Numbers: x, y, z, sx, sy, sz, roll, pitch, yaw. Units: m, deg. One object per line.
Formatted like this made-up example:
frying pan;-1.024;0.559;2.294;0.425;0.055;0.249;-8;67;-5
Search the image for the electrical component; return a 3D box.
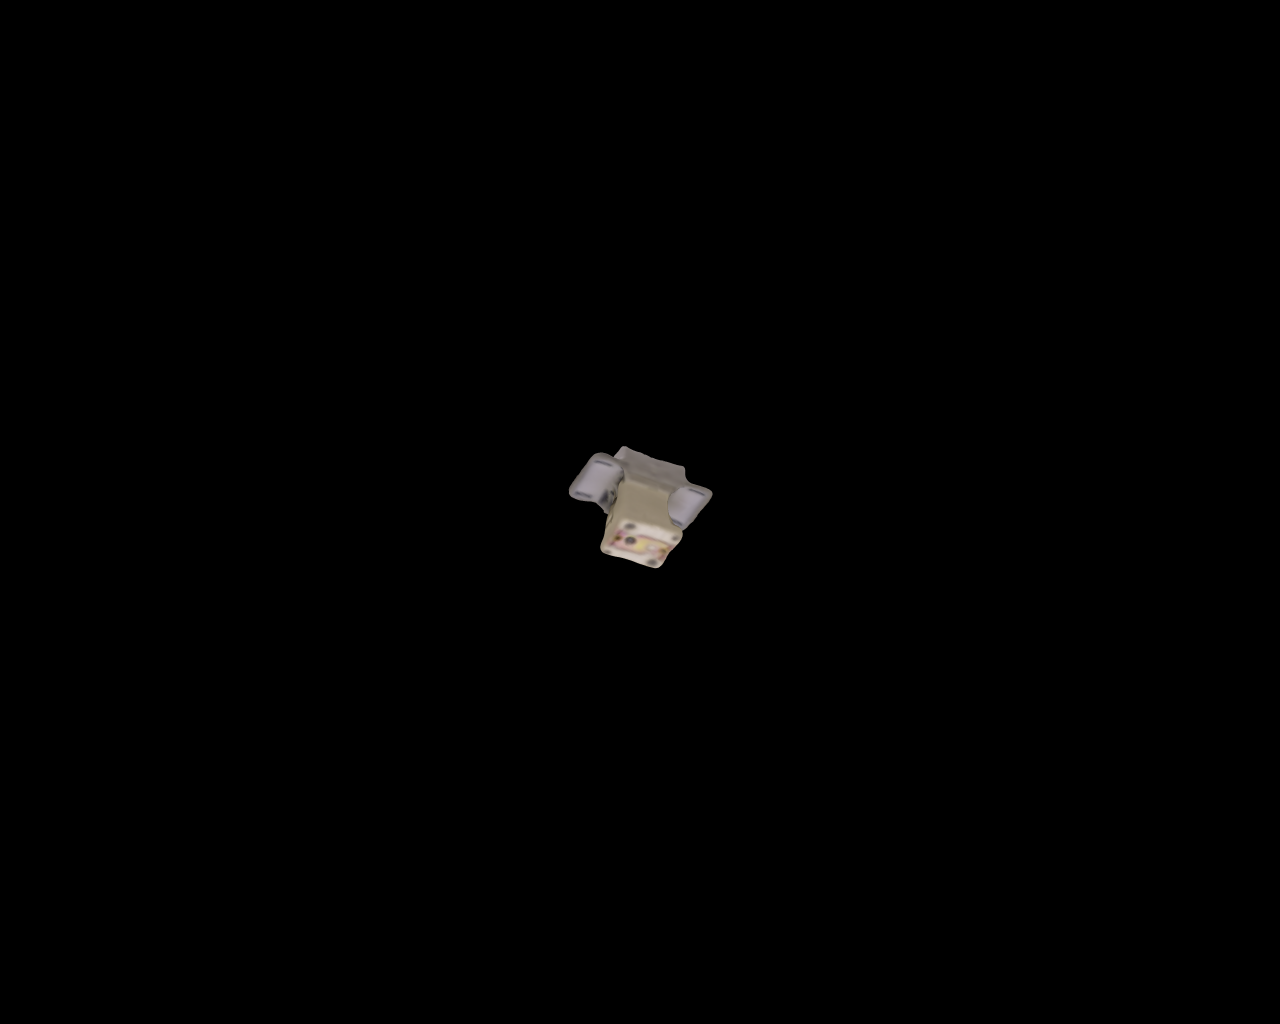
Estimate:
electrical component;0.001;-0.003;0.650;0.081;0.064;0.042;18;-44;-19
